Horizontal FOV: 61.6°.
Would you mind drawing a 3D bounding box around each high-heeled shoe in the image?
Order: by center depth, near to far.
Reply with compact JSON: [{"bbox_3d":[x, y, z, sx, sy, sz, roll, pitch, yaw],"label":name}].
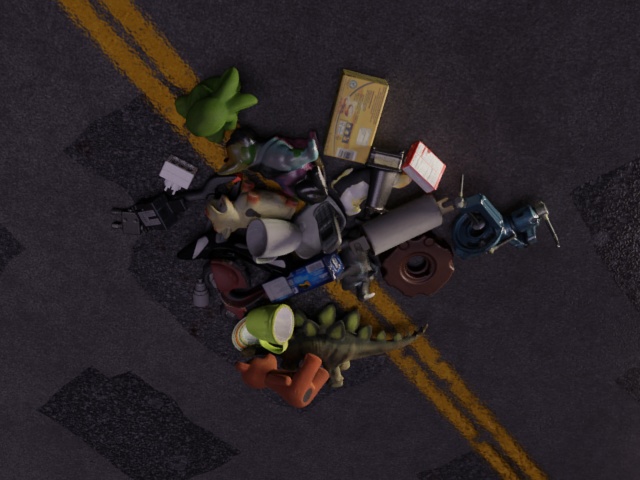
[{"bbox_3d":[-0.190,0.050,1.219,0.249,0.145,0.086,-18,159,-6],"label":"high-heeled shoe"}]

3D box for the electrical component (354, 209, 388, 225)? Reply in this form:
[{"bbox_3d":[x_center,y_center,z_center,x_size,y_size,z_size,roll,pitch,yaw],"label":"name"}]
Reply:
[{"bbox_3d":[0.139,-0.044,1.231,0.102,0.045,0.078,27,113,-14],"label":"electrical component"}]

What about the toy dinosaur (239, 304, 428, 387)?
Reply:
[{"bbox_3d":[0.031,0.267,1.361,0.472,0.105,0.198,-1,117,-1],"label":"toy dinosaur"}]

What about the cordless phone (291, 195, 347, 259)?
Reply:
[{"bbox_3d":[-0.003,-0.003,1.174,0.146,0.184,0.088,-41,115,19],"label":"cordless phone"}]

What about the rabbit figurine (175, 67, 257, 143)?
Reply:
[{"bbox_3d":[-0.200,-0.251,1.049,0.159,0.170,0.121,-31,115,15],"label":"rabbit figurine"}]

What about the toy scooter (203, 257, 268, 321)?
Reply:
[{"bbox_3d":[-0.195,0.112,1.295,0.135,0.075,0.183,-13,120,7],"label":"toy scooter"}]

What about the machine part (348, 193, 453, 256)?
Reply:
[{"bbox_3d":[0.175,-0.034,1.170,0.243,0.079,0.079,-24,116,-4],"label":"machine part"}]

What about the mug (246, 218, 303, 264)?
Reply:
[{"bbox_3d":[-0.095,0.005,1.153,0.107,0.081,0.109,-4,125,-37],"label":"mug"}]

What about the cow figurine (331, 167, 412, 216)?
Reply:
[{"bbox_3d":[0.113,-0.129,1.177,0.167,0.068,0.098,-27,105,11],"label":"cow figurine"}]

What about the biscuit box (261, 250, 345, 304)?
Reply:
[{"bbox_3d":[-0.040,0.085,1.245,0.203,0.063,0.059,-24,98,35],"label":"biscuit box"}]

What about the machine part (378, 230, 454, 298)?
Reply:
[{"bbox_3d":[0.230,0.055,1.278,0.179,0.056,0.179,0,119,0],"label":"machine part"}]

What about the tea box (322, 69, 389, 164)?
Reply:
[{"bbox_3d":[0.070,-0.253,1.107,0.098,0.068,0.169,13,116,-8],"label":"tea box"}]

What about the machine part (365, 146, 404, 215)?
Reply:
[{"bbox_3d":[0.128,-0.123,1.122,0.084,0.039,0.138,7,106,-7],"label":"machine part"}]

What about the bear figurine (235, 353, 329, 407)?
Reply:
[{"bbox_3d":[-0.096,0.320,1.302,0.196,0.132,0.120,20,151,32],"label":"bear figurine"}]

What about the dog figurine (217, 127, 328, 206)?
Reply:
[{"bbox_3d":[-0.102,-0.153,1.142,0.219,0.108,0.191,-8,120,9],"label":"dog figurine"}]

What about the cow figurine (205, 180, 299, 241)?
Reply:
[{"bbox_3d":[-0.155,-0.061,1.179,0.195,0.086,0.127,4,124,-28],"label":"cow figurine"}]

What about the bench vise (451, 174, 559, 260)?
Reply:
[{"bbox_3d":[0.375,-0.041,1.174,0.224,0.129,0.240,-19,143,33],"label":"bench vise"}]

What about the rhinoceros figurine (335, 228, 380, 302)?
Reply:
[{"bbox_3d":[0.085,0.059,1.275,0.112,0.073,0.190,-9,117,-4],"label":"rhinoceros figurine"}]

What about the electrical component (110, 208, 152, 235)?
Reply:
[{"bbox_3d":[-0.434,-0.044,1.240,0.094,0.021,0.063,6,117,-3],"label":"electrical component"}]

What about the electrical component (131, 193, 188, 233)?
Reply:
[{"bbox_3d":[-0.353,-0.061,1.195,0.119,0.048,0.074,-2,123,31],"label":"electrical component"}]
